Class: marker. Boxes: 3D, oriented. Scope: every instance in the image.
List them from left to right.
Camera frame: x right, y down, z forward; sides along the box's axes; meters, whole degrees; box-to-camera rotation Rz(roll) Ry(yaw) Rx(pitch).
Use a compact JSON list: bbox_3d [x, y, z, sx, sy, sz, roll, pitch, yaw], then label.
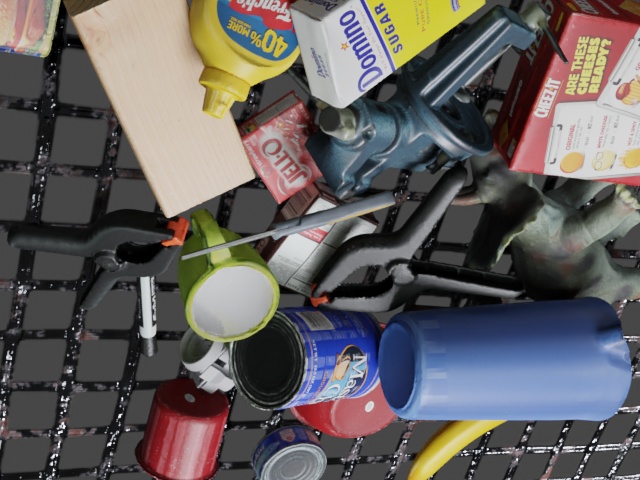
[{"bbox_3d":[-0.176,0.070,1.084,0.020,0.020,0.121,-9,125,-18],"label":"marker"}]

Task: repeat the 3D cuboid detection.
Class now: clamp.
[{"bbox_3d":[-0.201,0.005,0.981,0.172,0.039,0.120,-24,136,31],"label":"clamp"},{"bbox_3d":[0.082,0.015,1.058,0.210,0.036,0.164,-14,124,15],"label":"clamp"}]

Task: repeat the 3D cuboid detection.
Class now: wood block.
[{"bbox_3d":[-0.139,-0.135,0.918,0.090,0.090,0.206,-25,128,-7],"label":"wood block"}]

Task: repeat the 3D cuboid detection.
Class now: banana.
[{"bbox_3d":[0.190,0.244,1.350,0.198,0.037,0.069,-30,127,-2],"label":"banana"}]

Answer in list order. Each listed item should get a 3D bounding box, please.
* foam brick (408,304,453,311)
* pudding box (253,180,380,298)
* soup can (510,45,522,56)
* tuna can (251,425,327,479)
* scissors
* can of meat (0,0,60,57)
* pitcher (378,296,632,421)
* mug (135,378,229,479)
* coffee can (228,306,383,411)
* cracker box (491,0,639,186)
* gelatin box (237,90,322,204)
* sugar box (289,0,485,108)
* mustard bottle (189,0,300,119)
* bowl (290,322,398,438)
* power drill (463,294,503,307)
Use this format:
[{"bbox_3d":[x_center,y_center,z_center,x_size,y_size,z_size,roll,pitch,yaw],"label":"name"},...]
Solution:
[{"bbox_3d":[0.125,0.119,1.207,0.051,0.052,0.078,1,116,29],"label":"foam brick"},{"bbox_3d":[-0.007,0.001,1.100,0.089,0.039,0.114,25,112,-37],"label":"pudding box"},{"bbox_3d":[0.246,-0.209,1.051,0.102,0.068,0.068,-45,128,10],"label":"soup can"},{"bbox_3d":[-0.036,0.262,1.265,0.086,0.034,0.086,-11,125,-17],"label":"tuna can"},{"bbox_3d":[-0.029,-0.011,0.998,0.201,0.096,0.016,-16,89,-2],"label":"scissors"},{"bbox_3d":[-0.253,-0.199,0.847,0.083,0.057,0.102,4,120,-29],"label":"can of meat"},{"bbox_3d":[0.185,0.131,1.116,0.242,0.145,0.149,1,111,-21],"label":"pitcher"},{"bbox_3d":[-0.138,0.200,1.153,0.117,0.093,0.081,-16,128,-53],"label":"mug"},{"bbox_3d":[-0.011,0.119,1.107,0.140,0.103,0.103,2,124,-52],"label":"coffee can"},{"bbox_3d":[0.291,-0.140,1.019,0.213,0.072,0.164,5,123,-18],"label":"cracker box"},{"bbox_3d":[-0.033,-0.089,1.033,0.073,0.030,0.089,-33,128,0],"label":"gelatin box"},{"bbox_3d":[0.060,-0.193,0.879,0.176,0.048,0.093,-41,140,-21],"label":"sugar box"},{"bbox_3d":[-0.052,-0.188,0.855,0.096,0.058,0.191,23,86,-33],"label":"mustard bottle"},{"bbox_3d":[0.045,0.174,1.229,0.162,0.055,0.162,-12,126,-17],"label":"bowl"},{"bbox_3d":[0.238,0.128,1.282,0.187,0.057,0.185,-1,126,-20],"label":"power drill"}]
